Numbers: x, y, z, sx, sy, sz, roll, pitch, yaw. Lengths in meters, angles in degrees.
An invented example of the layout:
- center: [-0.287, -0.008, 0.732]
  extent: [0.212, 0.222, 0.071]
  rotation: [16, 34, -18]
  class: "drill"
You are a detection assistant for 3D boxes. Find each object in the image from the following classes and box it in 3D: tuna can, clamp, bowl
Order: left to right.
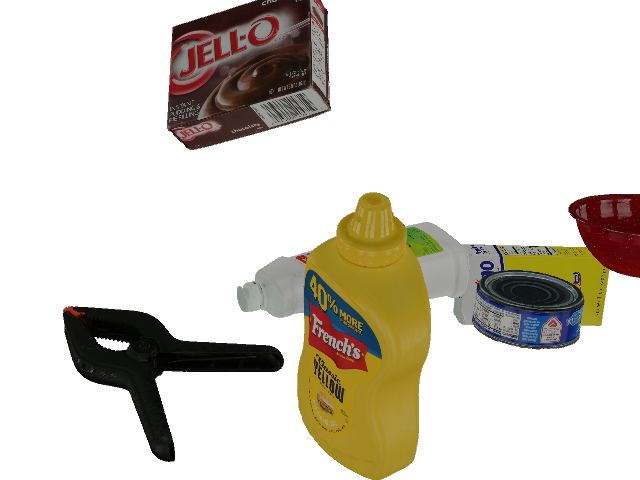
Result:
- center: [-0.150, 0.108, 0.980]
  extent: [0.210, 0.036, 0.164]
  rotation: [28, 39, 32]
  class: "clamp"
- center: [0.165, 0.053, 0.848]
  extent: [0.086, 0.034, 0.086]
  rotation: [3, 19, -1]
  class: "tuna can"
- center: [0.326, -0.001, 1.060]
  extent: [0.162, 0.055, 0.162]
  rotation: [1, 17, 0]
  class: "bowl"

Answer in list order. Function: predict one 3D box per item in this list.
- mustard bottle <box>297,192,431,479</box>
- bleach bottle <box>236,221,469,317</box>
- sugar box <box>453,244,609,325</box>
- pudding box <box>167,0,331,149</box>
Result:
- center: [0.027, 0.053, 0.660]
  extent: [0.058, 0.192, 0.096]
  rotation: [-20, 43, -28]
  class: "mustard bottle"
- center: [0.032, 0.042, 1.174]
  extent: [0.250, 0.068, 0.103]
  rotation: [-12, 31, -24]
  class: "bleach bottle"
- center: [0.253, 0.054, 1.285]
  extent: [0.176, 0.093, 0.048]
  rotation: [-1, 20, -7]
  class: "sugar box"
- center: [-0.050, -0.120, 0.742]
  extent: [0.114, 0.090, 0.039]
  rotation: [-12, -29, 18]
  class: "pudding box"
